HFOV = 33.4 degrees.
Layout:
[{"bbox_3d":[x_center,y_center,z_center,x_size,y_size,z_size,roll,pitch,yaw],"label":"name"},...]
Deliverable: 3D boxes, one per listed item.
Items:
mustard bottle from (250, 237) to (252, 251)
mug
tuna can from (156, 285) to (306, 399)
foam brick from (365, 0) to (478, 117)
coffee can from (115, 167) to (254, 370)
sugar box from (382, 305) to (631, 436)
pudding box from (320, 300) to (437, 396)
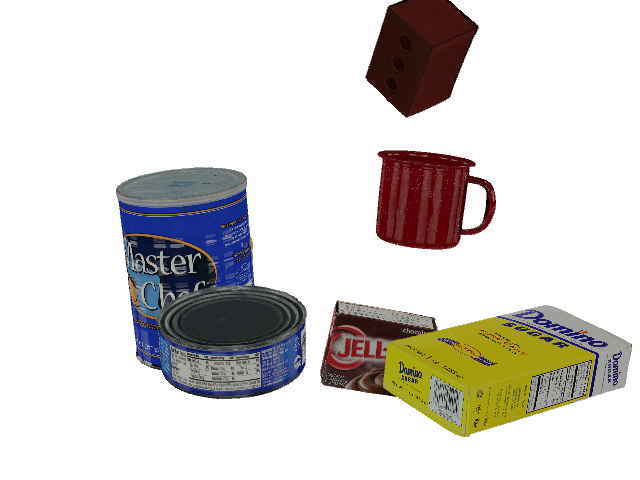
[{"bbox_3d":[-0.113,0.037,1.088,0.058,0.096,0.191,7,31,15],"label":"mustard bottle"},{"bbox_3d":[0.108,-0.037,1.010,0.117,0.081,0.093,9,12,17],"label":"mug"},{"bbox_3d":[-0.050,0.057,0.614,0.086,0.034,0.086,-1,20,0],"label":"tuna can"},{"bbox_3d":[0.077,-0.144,0.824,0.051,0.053,0.078,-29,-26,-31],"label":"foam brick"},{"bbox_3d":[-0.104,0.021,0.856,0.103,0.140,0.103,-4,16,1],"label":"coffee can"},{"bbox_3d":[0.145,0.095,0.821,0.175,0.048,0.093,-12,25,-34],"label":"sugar box"},{"bbox_3d":[0.063,0.120,1.161,0.113,0.090,0.039,9,24,-5],"label":"pudding box"}]
